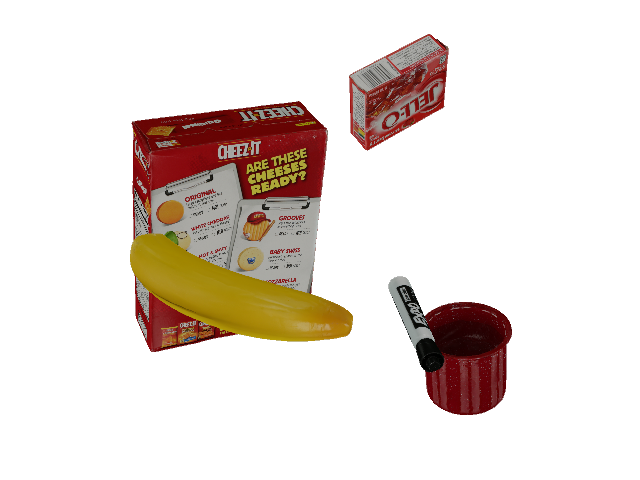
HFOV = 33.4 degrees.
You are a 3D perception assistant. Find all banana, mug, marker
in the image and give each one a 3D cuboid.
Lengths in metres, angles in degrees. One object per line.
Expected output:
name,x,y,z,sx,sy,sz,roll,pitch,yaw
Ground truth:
banana,-0.068,0.027,0.697,0.069,0.037,0.198,-24,34,-36
mug,0.151,0.115,1.088,0.093,0.081,0.117,9,36,23
marker,0.076,0.066,0.853,0.020,0.020,0.121,0,28,-10

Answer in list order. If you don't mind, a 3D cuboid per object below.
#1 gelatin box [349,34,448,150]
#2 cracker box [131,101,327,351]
gelatin box,0.068,-0.128,0.925,0.089,0.030,0.073,-29,-32,-18
cracker box,-0.088,-0.013,0.984,0.164,0.214,0.072,-10,36,-22
